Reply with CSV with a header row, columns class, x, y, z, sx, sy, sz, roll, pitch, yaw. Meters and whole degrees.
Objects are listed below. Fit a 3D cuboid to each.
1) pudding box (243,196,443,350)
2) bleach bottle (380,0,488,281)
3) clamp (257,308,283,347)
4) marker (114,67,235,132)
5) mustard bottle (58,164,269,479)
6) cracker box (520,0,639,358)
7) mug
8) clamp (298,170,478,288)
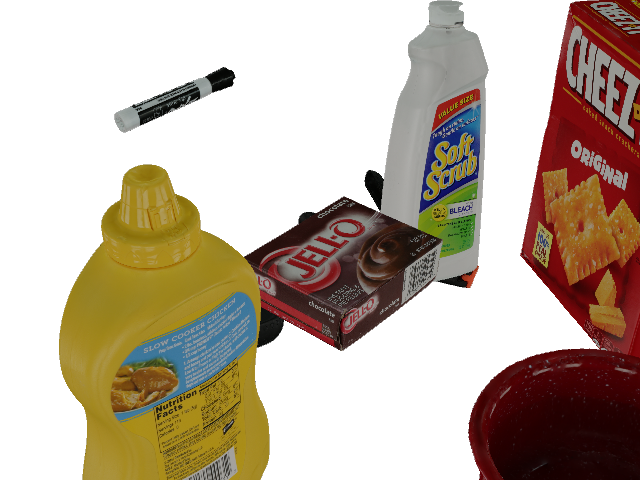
class,x,y,z,sx,sy,sz,roll,pitch,yaw
pudding box,0.015,0.019,0.729,0.090,0.039,0.113,26,39,32
bleach bottle,0.102,-0.089,0.974,0.102,0.251,0.068,-11,24,-26
clamp,-0.079,0.066,1.044,0.120,0.039,0.171,1,16,19
marker,-0.127,-0.127,0.950,0.120,0.020,0.020,-29,15,-29
mustard bottle,-0.070,0.052,0.484,0.096,0.192,0.058,-27,44,-33
cracker box,0.216,-0.038,0.741,0.072,0.214,0.164,-7,34,-16
mug,0.110,0.101,0.386,0.117,0.081,0.093,5,36,8
clamp,0.088,-0.004,1.267,0.210,0.036,0.164,36,41,25
